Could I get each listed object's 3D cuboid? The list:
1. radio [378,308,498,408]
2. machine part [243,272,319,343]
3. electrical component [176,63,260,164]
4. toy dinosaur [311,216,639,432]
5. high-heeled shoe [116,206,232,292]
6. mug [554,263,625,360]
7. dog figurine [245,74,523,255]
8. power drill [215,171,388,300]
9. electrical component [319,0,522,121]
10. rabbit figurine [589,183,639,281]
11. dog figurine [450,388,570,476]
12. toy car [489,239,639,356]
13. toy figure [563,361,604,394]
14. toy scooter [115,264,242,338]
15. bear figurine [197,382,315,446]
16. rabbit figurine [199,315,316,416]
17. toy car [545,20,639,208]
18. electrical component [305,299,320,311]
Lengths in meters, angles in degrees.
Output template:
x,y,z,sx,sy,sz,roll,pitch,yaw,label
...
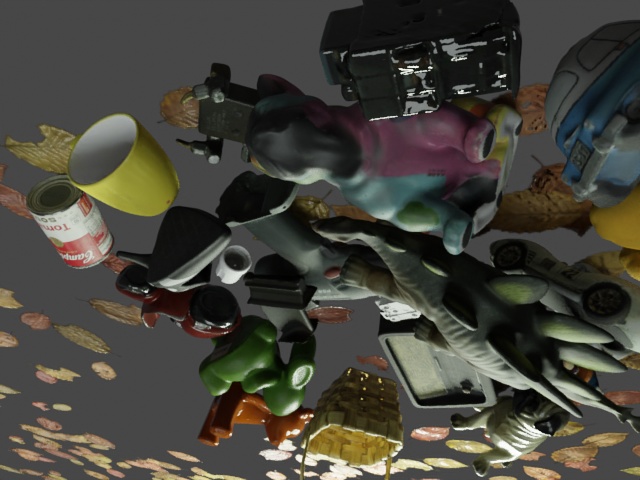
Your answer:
x,y,z,sx,sy,sz,roll,pitch,yaw,label
0.175,0.161,0.768,0.131,0.073,0.229,-7,139,22,radio
-0.039,0.082,0.650,0.084,0.039,0.138,-1,144,12,machine part
-0.092,-0.115,0.513,0.078,0.045,0.102,19,141,-8,electrical component
0.179,0.091,0.531,0.471,0.105,0.199,30,180,-31,toy dinosaur
-0.136,0.024,0.633,0.145,0.086,0.249,19,163,-41,high-heeled shoe
0.311,0.088,0.624,0.081,0.109,0.107,-21,117,40,mug
0.044,-0.082,0.463,0.219,0.191,0.108,20,117,24,dog figurine
-0.001,-0.002,0.615,0.232,0.086,0.207,-12,144,30,power drill
0.069,-0.143,0.381,0.134,0.115,0.058,-4,137,16,electrical component
0.332,-0.006,0.484,0.173,0.122,0.162,26,135,-17,rabbit figurine
0.330,0.276,0.843,0.190,0.172,0.121,-45,72,40,dog figurine
0.257,0.052,0.555,0.073,0.056,0.202,48,173,-34,toy car
0.347,0.182,0.764,0.154,0.064,0.057,26,101,-25,toy figure
-0.210,0.100,0.791,0.184,0.075,0.135,21,145,-10,toy scooter
-0.118,0.355,1.044,0.196,0.132,0.120,30,140,-14,bear figurine
-0.076,0.198,0.848,0.159,0.121,0.170,-32,113,15,rabbit figurine
0.223,-0.104,0.395,0.103,0.162,0.109,46,162,29,toy car
-0.035,0.076,0.755,0.094,0.021,0.063,-24,129,37,electrical component
